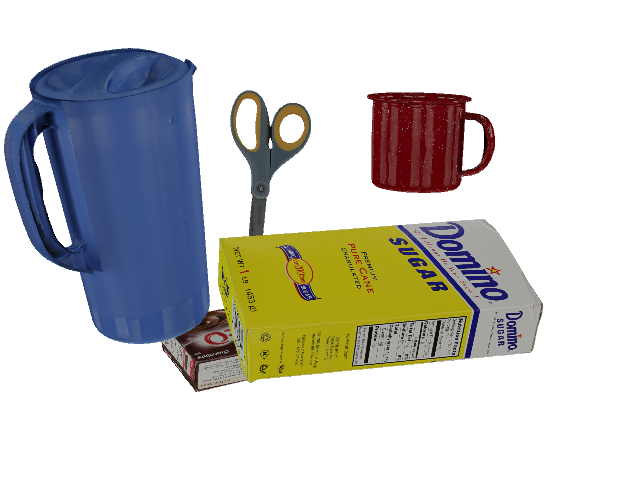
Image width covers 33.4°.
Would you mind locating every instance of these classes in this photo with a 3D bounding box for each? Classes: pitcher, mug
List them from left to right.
[{"bbox_3d":[-0.170,-0.032,0.917,0.149,0.243,0.145,-5,27,-1],"label":"pitcher"},{"bbox_3d":[0.098,-0.087,0.949,0.117,0.081,0.093,6,13,22],"label":"mug"}]

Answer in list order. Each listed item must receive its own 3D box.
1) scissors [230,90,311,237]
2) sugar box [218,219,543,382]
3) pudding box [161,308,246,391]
[{"bbox_3d":[-0.046,-0.064,1.136,0.096,0.202,0.016,-9,-8,-11],"label":"scissors"},{"bbox_3d":[0.033,0.032,0.639,0.176,0.048,0.093,-7,37,-12],"label":"sugar box"},{"bbox_3d":[-0.090,0.103,1.056,0.113,0.039,0.090,-12,27,-27],"label":"pudding box"}]
